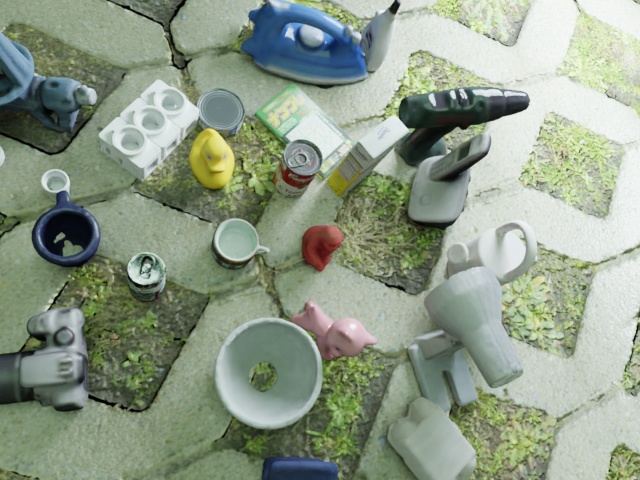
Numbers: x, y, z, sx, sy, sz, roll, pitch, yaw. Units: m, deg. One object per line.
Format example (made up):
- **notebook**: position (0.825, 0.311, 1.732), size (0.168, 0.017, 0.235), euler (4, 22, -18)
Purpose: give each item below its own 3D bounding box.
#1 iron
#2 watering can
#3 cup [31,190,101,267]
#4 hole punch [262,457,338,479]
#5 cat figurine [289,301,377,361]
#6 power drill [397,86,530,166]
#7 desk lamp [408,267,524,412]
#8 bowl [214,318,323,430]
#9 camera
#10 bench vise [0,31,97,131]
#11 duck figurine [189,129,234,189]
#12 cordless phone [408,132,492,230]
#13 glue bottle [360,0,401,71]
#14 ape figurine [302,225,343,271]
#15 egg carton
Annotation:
- **iron**: position (-0.010, -0.382, 1.079), size (0.259, 0.141, 0.118), euler (12, 69, -13)
- **watering can**: position (0.306, 0.032, 1.003), size (0.173, 0.193, 0.101), euler (-21, 78, -22)
- **cup**: position (-0.379, -0.007, 0.864), size (0.092, 0.095, 0.118), euler (-9, 74, -19)
- **hole punch**: position (-0.030, 0.373, 0.841), size (0.109, 0.091, 0.101), euler (7, 70, -14)
- **cat figurine**: position (0.022, 0.145, 0.921), size (0.128, 0.117, 0.067), euler (40, 65, 0)
- **power drill**: position (0.239, -0.215, 1.060), size (0.230, 0.208, 0.075), euler (-4, 73, -18)
- **desk lamp**: position (0.233, 0.165, 0.925), size (0.118, 0.213, 0.203), euler (-12, 75, -20)
- **bowl**: position (-0.084, 0.209, 0.890), size (0.168, 0.074, 0.167), euler (5, 70, -15)
- **camera**: position (-0.397, 0.170, 0.794), size (0.137, 0.100, 0.143), euler (-4, 73, -18)
- **bench vise**: position (-0.453, -0.262, 0.861), size (0.208, 0.219, 0.121), euler (-7, 74, -19)
- **duck figurine**: position (-0.182, -0.149, 0.978), size (0.078, 0.086, 0.104), euler (-6, 73, -18)
- **cordless phone**: position (0.239, -0.108, 1.036), size (0.094, 0.185, 0.147), euler (18, 67, -10)
- **glue bottle**: position (0.119, -0.407, 1.110), size (0.037, 0.173, 0.078), euler (-10, 74, -19)
- **ape figurine**: position (0.009, 0.004, 0.979), size (0.078, 0.092, 0.076), euler (-21, 79, -22)
- **egg carton**: position (0.181, 0.337, 0.929), size (0.107, 0.069, 0.150), euler (-38, 85, -24)
